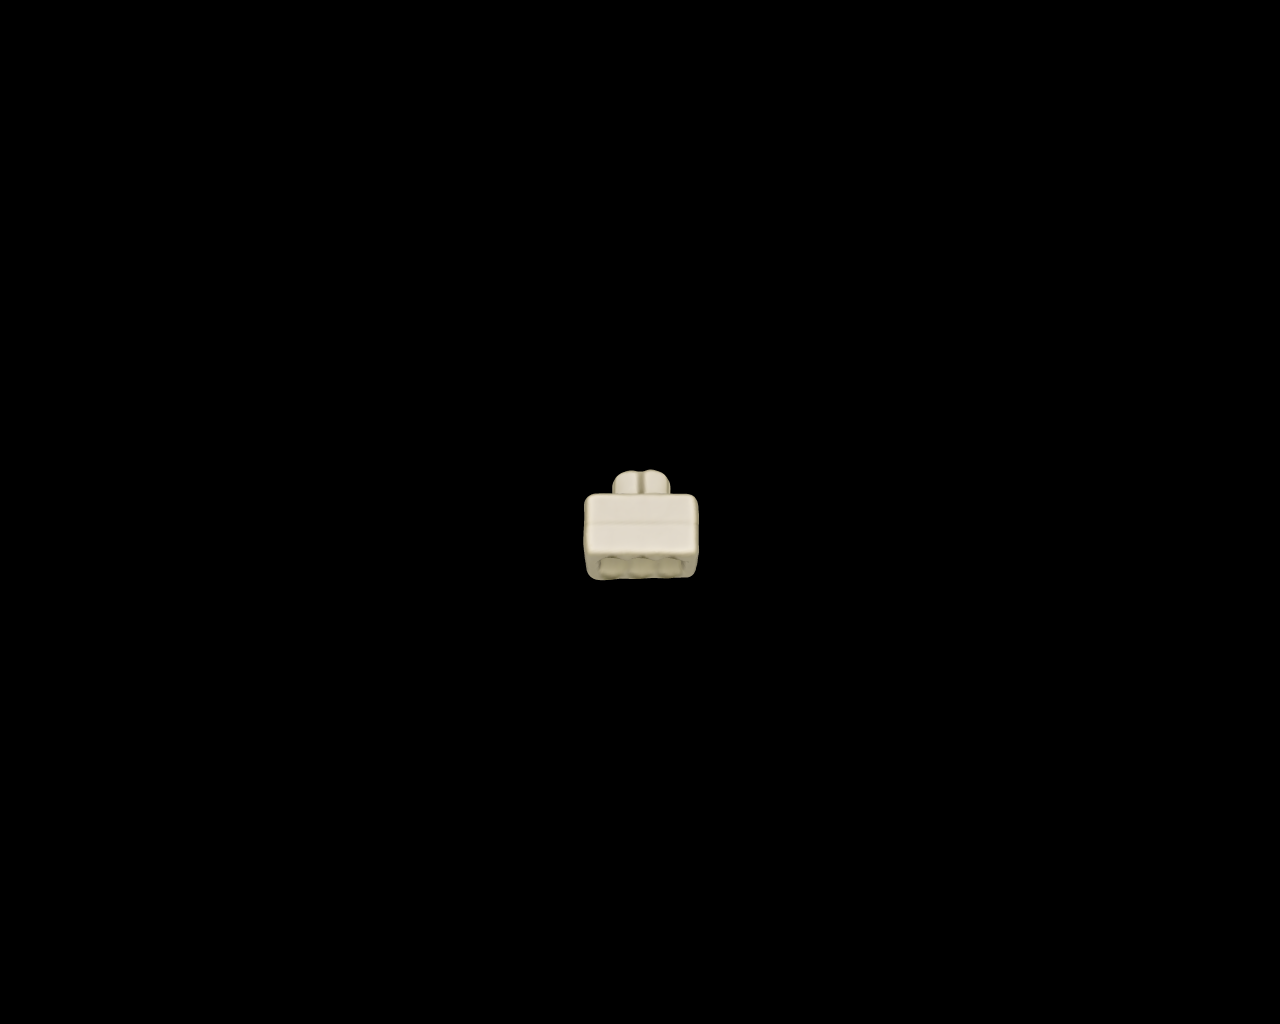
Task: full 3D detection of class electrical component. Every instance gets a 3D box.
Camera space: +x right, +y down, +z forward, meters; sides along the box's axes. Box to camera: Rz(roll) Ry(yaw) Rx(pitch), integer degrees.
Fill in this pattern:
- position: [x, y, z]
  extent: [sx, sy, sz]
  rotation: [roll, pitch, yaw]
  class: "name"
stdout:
- position: [0.001, -0.003, 0.650]
  extent: [0.066, 0.077, 0.047]
  rotation: [0, -21, 0]
  class: "electrical component"
